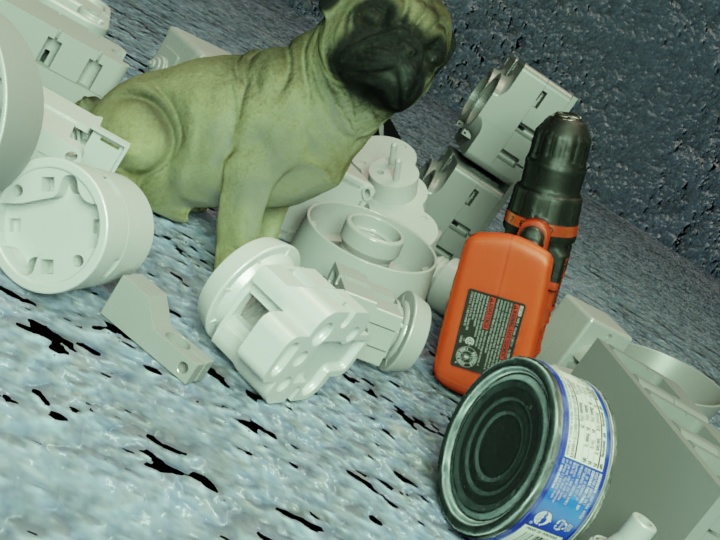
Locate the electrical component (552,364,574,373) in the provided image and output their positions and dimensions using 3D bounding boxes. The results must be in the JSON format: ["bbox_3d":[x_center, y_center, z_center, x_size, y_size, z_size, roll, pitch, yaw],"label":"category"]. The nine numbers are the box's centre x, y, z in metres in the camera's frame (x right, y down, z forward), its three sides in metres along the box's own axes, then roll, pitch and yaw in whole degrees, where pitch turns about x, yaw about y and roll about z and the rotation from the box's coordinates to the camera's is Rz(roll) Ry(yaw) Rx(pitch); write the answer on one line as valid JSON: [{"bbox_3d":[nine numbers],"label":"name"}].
[{"bbox_3d":[0.151,0.104,0.667,0.083,0.047,0.076,18,20,-48],"label":"electrical component"}]

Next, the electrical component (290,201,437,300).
[{"bbox_3d":[0.000,0.000,0.696,0.099,0.064,0.099,19,23,-9],"label":"electrical component"}]

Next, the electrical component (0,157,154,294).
[{"bbox_3d":[-0.120,-0.018,0.455,0.055,0.055,0.047,37,10,12],"label":"electrical component"}]

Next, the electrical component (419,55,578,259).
[{"bbox_3d":[0.101,-0.093,0.936,0.060,0.186,0.105,32,14,-8],"label":"electrical component"}]

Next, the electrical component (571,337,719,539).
[{"bbox_3d":[0.138,0.112,0.520,0.062,0.089,0.150,29,14,-18],"label":"electrical component"}]

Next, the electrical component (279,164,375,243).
[{"bbox_3d":[-0.041,-0.056,0.747,0.096,0.061,0.061,23,17,-38],"label":"electrical component"}]

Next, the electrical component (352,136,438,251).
[{"bbox_3d":[0.024,-0.058,0.789,0.052,0.073,0.138,-2,42,-9],"label":"electrical component"}]

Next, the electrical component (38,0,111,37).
[{"bbox_3d":[-0.206,-0.158,0.723,0.054,0.059,0.095,28,15,-21],"label":"electrical component"}]

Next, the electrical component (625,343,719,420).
[{"bbox_3d":[0.223,0.094,0.830,0.099,0.064,0.099,32,14,-9],"label":"electrical component"}]

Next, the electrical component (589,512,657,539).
[{"bbox_3d":[0.099,0.126,0.441,0.035,0.061,0.035,32,14,-9],"label":"electrical component"}]

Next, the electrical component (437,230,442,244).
[{"bbox_3d":[0.027,-0.027,0.849,0.065,0.044,0.044,30,13,4],"label":"electrical component"}]

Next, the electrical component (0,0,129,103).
[{"bbox_3d":[-0.194,-0.126,0.648,0.089,0.055,0.050,27,15,-25],"label":"electrical component"}]

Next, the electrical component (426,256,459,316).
[{"bbox_3d":[0.062,0.010,0.799,0.062,0.048,0.048,32,12,21],"label":"electrical component"}]

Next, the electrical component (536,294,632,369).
[{"bbox_3d":[0.166,0.069,0.783,0.047,0.065,0.076,25,16,-32],"label":"electrical component"}]

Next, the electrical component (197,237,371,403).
[{"bbox_3d":[-0.037,0.022,0.498,0.057,0.058,0.078,42,16,22],"label":"electrical component"}]

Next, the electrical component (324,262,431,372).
[{"bbox_3d":[0.006,0.029,0.602,0.055,0.048,0.066,21,17,-17],"label":"electrical component"}]

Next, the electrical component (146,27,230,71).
[{"bbox_3d":[-0.127,-0.144,0.855,0.096,0.061,0.061,18,21,-49],"label":"electrical component"}]

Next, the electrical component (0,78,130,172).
[{"bbox_3d":[-0.161,-0.062,0.533,0.081,0.042,0.063,29,16,-18],"label":"electrical component"}]

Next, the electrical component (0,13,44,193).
[{"bbox_3d":[-0.171,-0.064,0.405,0.099,0.099,0.064,33,7,-2],"label":"electrical component"}]
